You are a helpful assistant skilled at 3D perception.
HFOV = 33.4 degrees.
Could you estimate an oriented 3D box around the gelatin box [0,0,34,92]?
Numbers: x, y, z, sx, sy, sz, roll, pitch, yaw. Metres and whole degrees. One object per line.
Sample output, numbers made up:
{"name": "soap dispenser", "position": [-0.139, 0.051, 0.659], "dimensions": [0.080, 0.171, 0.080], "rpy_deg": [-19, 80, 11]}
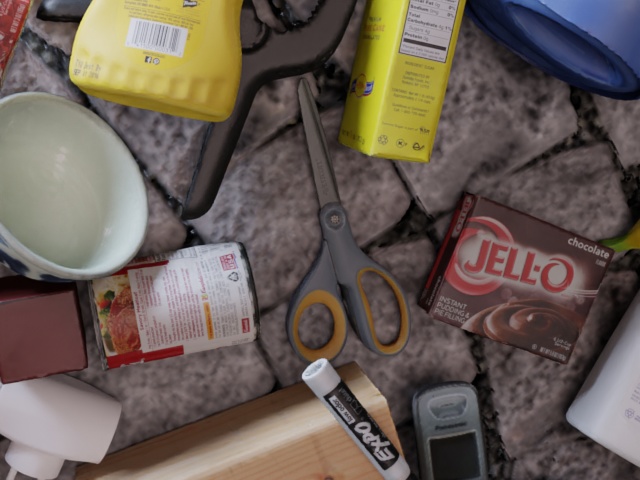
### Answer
{"name": "gelatin box", "position": [-0.221, -0.118, 0.637], "dimensions": [0.073, 0.030, 0.089], "rpy_deg": [21, 111, -16]}

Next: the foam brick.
{"name": "foam brick", "position": [-0.175, 0.052, 0.666], "dimensions": [0.053, 0.078, 0.051], "rpy_deg": [-9, 101, -11]}

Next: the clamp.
{"name": "clamp", "position": [-0.049, -0.123, 0.678], "dimensions": [0.210, 0.036, 0.164], "rpy_deg": [-29, 101, -5]}

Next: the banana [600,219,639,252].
{"name": "banana", "position": [0.259, -0.073, 0.744], "dimensions": [0.070, 0.037, 0.198], "rpy_deg": [21, 95, 19]}

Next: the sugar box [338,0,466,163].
{"name": "sugar box", "position": [0.056, -0.140, 0.670], "dimensions": [0.048, 0.093, 0.176], "rpy_deg": [7, 99, -14]}

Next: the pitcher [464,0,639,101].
{"name": "pitcher", "position": [0.209, -0.216, 0.680], "dimensions": [0.145, 0.149, 0.243], "rpy_deg": [32, 90, -1]}

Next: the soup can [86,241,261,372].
{"name": "soup can", "position": [-0.095, 0.041, 0.686], "dimensions": [0.102, 0.068, 0.068], "rpy_deg": [-10, 103, -11]}

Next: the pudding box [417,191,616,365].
{"name": "pudding box", "position": [0.136, 0.026, 0.748], "dimensions": [0.113, 0.039, 0.090], "rpy_deg": [20, 97, -14]}

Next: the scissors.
{"name": "scissors", "position": [-0.005, 0.001, 0.724], "dimensions": [0.096, 0.016, 0.201], "rpy_deg": [-30, 105, -5]}

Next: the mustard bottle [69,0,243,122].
{"name": "mustard bottle", "position": [-0.080, -0.171, 0.623], "dimensions": [0.096, 0.058, 0.191], "rpy_deg": [12, 88, 0]}

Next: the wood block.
{"name": "wood block", "position": [-0.050, 0.168, 0.709], "dimensions": [0.206, 0.090, 0.091], "rpy_deg": [-20, 103, -8]}

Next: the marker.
{"name": "marker", "position": [0.032, 0.124, 0.662], "dimensions": [0.020, 0.020, 0.121], "rpy_deg": [-38, 105, -3]}

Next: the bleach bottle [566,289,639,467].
{"name": "bleach bottle", "position": [0.284, 0.049, 0.773], "dimensions": [0.102, 0.068, 0.251], "rpy_deg": [30, 91, -13]}
